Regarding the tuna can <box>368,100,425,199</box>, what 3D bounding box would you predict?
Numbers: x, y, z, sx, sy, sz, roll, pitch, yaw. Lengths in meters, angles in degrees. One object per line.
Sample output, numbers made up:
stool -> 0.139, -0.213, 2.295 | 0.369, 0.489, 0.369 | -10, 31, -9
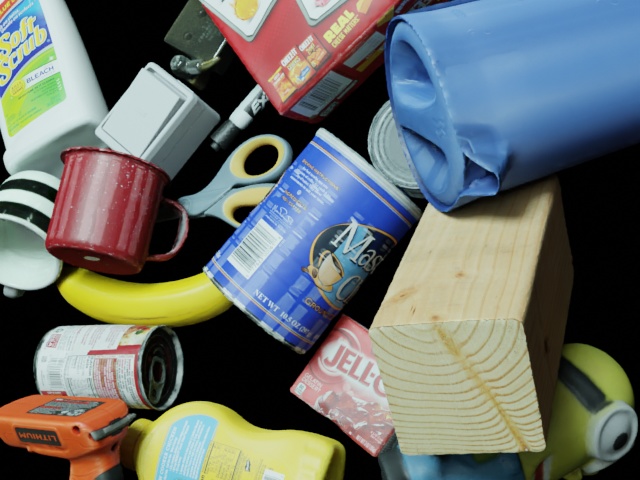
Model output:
tuna can -> 0.083, -0.076, 0.836 | 0.086, 0.033, 0.086 | -6, 72, 20

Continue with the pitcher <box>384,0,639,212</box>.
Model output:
pitcher -> 0.170, -0.121, 0.731 | 0.242, 0.145, 0.149 | -16, 89, -9

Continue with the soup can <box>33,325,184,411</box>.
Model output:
soup can -> -0.171, 0.103, 0.867 | 0.102, 0.068, 0.068 | -2, 74, 22

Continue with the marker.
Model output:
marker -> -0.051, -0.123, 0.913 | 0.121, 0.020, 0.020 | -48, 63, 3

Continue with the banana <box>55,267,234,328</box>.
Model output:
banana -> -0.141, 0.044, 0.893 | 0.198, 0.037, 0.069 | -6, 42, 17

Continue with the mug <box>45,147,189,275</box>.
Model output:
mug -> -0.164, -0.017, 0.872 | 0.093, 0.117, 0.081 | -22, 54, 62

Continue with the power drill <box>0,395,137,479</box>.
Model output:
power drill -> -0.197, 0.215, 0.818 | 0.185, 0.057, 0.188 | -3, 101, 27

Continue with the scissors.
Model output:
scissors -> -0.103, -0.046, 0.913 | 0.202, 0.016, 0.096 | 4, 75, 23

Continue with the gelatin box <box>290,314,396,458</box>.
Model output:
gelatin box -> 0.033, 0.109, 0.803 | 0.089, 0.030, 0.073 | 35, 89, 27

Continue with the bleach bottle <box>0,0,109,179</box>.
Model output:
bleach bottle -> -0.273, -0.176, 0.997 | 0.103, 0.068, 0.251 | -31, 63, 10

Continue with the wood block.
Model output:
wood block -> 0.107, 0.039, 0.693 | 0.090, 0.205, 0.091 | -6, 114, 21

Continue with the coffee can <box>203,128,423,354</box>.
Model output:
coffee can -> -0.005, 0.001, 0.810 | 0.103, 0.102, 0.140 | 41, 92, 27

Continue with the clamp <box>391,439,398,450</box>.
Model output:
clamp -> 0.085, 0.192, 0.754 | 0.120, 0.039, 0.171 | 30, 86, 17

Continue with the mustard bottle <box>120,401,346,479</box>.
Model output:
mustard bottle -> -0.080, 0.176, 0.814 | 0.192, 0.058, 0.096 | 12, 85, 25

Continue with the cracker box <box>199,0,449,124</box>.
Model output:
cracker box -> -0.014, -0.224, 0.840 | 0.164, 0.072, 0.214 | -43, 68, 21
